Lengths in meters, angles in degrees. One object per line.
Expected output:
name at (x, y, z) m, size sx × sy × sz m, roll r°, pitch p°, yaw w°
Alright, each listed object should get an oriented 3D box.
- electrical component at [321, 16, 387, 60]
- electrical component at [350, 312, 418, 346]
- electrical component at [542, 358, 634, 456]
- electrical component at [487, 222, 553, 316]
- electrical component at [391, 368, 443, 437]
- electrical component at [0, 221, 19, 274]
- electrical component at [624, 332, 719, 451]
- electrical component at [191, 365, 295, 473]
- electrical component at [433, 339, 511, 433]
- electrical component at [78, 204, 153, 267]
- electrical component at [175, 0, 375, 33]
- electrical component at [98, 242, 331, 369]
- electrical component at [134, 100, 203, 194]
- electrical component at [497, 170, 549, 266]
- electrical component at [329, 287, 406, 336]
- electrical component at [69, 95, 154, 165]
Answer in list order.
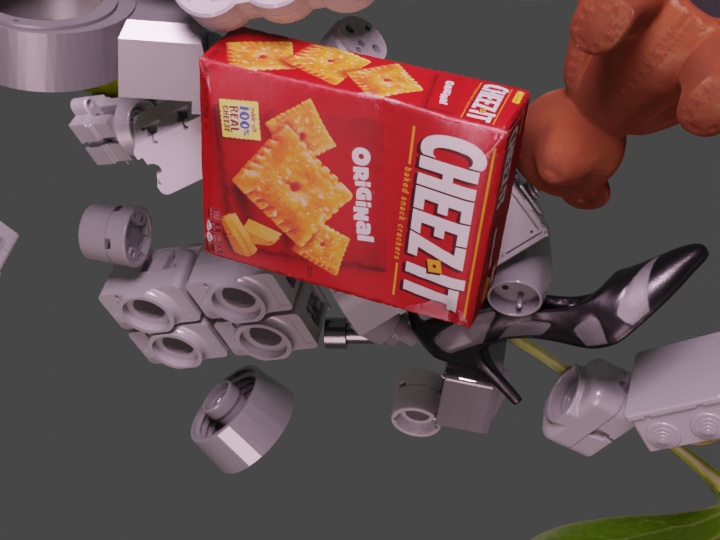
electrical component at (-0.013, -0.150, 0.776) m, size 0.045 × 0.045 × 0.055 m, roll 31°, pitch 136°, yaw -19°
electrical component at (0.026, 0.050, 0.992) m, size 0.062 × 0.043 × 0.043 m, roll 28°, pitch 138°, yaw -17°
electrical component at (0.216, 0.128, 1.016) m, size 0.059 × 0.053 × 0.095 m, roll 25°, pitch 138°, yaw -13°
electrical component at (0.114, -0.002, 0.881) m, size 0.079 × 0.077 × 0.044 m, roll -11°, pitch 134°, yaw 27°
electrical component at (0.059, 0.133, 1.074) m, size 0.055 × 0.047 × 0.055 m, roll 8°, pitch 139°, yaw 7°
electrical component at (-0.408, -0.044, 1.000) m, size 0.089 × 0.061 × 0.150 m, roll -25°, pitch 126°, yaw 37°
electrical component at (0.286, 0.107, 0.939) m, size 0.100 × 0.099 × 0.048 m, roll -19°, pitch 116°, yaw 33°
electrical component at (-0.126, 0.147, 1.102) m, size 0.108 × 0.108 × 0.060 m, roll -27°, pitch 119°, yaw 38°
electrical component at (0.107, 0.110, 1.022) m, size 0.061 × 0.061 × 0.096 m, roll 11°, pitch 139°, yaw 5°
electrical component at (-0.220, -0.032, 0.964) m, size 0.047 × 0.055 × 0.055 m, roll 7°, pitch 139°, yaw 15°
electrical component at (-0.051, -0.193, 0.728) m, size 0.138 × 0.052 × 0.074 m, roll -7°, pitch 176°, yaw 9°
electrical component at (-0.137, 0.032, 1.007) m, size 0.186 × 0.060 × 0.105 m, roll -8°, pitch 135°, yaw 24°
electrical component at (-0.125, -0.108, 0.832) m, size 0.089 × 0.055 × 0.050 m, roll -24°, pitch 129°, yaw 8°
electrical component at (0.100, -0.045, 0.839) m, size 0.096 × 0.061 × 0.061 m, roll -32°, pitch 114°, yaw 17°
electrical component at (0.000, 0.000, 0.882) m, size 0.057 × 0.078 × 0.113 m, roll -31°, pitch 163°, yaw -1°
electrical component at (-0.194, -0.115, 0.870) m, size 0.055 × 0.048 × 0.066 m, roll -2°, pitch 137°, yaw 29°
